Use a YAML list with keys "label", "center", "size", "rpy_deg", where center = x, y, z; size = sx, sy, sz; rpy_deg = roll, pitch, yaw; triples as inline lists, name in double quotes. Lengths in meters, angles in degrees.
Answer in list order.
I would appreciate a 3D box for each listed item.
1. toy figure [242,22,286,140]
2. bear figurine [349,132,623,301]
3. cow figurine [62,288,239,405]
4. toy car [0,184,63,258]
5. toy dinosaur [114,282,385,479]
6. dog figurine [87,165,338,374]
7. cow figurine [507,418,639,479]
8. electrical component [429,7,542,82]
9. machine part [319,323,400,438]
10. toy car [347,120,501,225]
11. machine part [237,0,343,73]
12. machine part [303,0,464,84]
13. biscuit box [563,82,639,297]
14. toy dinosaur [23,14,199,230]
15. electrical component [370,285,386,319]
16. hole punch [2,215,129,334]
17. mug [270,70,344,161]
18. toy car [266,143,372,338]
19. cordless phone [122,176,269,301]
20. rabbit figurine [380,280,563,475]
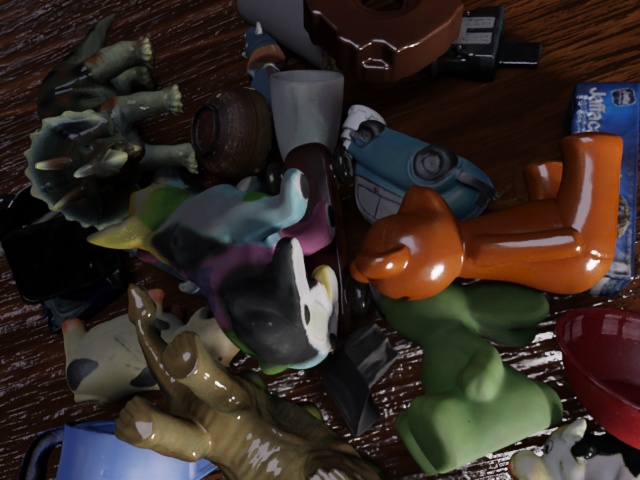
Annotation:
- label: "toy figure"
  center: [-0.067, -0.201, 0.676]
  size: [0.064, 0.057, 0.154]
  rpy_deg: [-22, 65, 31]
- label: "bear figurine"
  center: [0.123, -0.014, 0.434]
  size: [0.196, 0.120, 0.132]
  rpy_deg: [3, 81, 4]
- label: "cow figurine"
  center: [-0.174, 0.123, 0.567]
  size: [0.195, 0.085, 0.127]
  rpy_deg: [-18, 59, 7]
- label: "toy car"
  center: [-0.352, -0.051, 0.708]
  size: [0.202, 0.056, 0.073]
  rpy_deg: [-33, 70, 4]
- label: "toy dinosaur"
  center: [0.000, 0.200, 0.414]
  size: [0.105, 0.198, 0.472]
  rpy_deg: [-46, 72, 0]
- label: "dog figurine"
  center: [-0.098, 0.020, 0.476]
  size: [0.219, 0.108, 0.191]
  rpy_deg: [-6, 75, 22]
- label: "cow figurine"
  center: [0.241, 0.185, 0.421]
  size: [0.168, 0.068, 0.098]
  rpy_deg: [20, 70, 19]
- label: "electrical component"
  center: [0.189, -0.221, 0.613]
  size: [0.119, 0.047, 0.075]
  rpy_deg: [12, 73, 23]
- label: "machine part"
  center: [0.032, 0.124, 0.478]
  size: [0.039, 0.138, 0.084]
  rpy_deg: [-12, 60, -19]
- label: "toy car"
  center: [0.089, -0.050, 0.547]
  size: [0.162, 0.109, 0.103]
  rpy_deg: [30, 97, 34]
- label: "machine part"
  center: [-0.027, -0.281, 0.686]
  size: [0.079, 0.079, 0.243]
  rpy_deg: [-47, 63, -5]
- label: "machine part"
  center: [0.069, -0.259, 0.588]
  size: [0.179, 0.056, 0.179]
  rpy_deg: [-1, 70, 3]
- label: "biscuit box"
  center: [0.263, -0.052, 0.513]
  size: [0.059, 0.062, 0.202]
  rpy_deg: [6, 72, 18]
- label: "toy dinosaur"
  center: [-0.278, -0.159, 0.661]
  size: [0.192, 0.131, 0.405]
  rpy_deg: [-20, 49, -23]
- label: "electrical component"
  center: [0.080, 0.046, 0.553]
  size: [0.063, 0.021, 0.094]
  rpy_deg: [-37, 62, 0]
- label: "hole punch"
  center: [-0.300, 0.037, 0.650]
  size: [0.116, 0.092, 0.142]
  rpy_deg: [-22, 57, -24]
- label: "mug"
  center: [-0.013, -0.137, 0.617]
  size: [0.081, 0.109, 0.107]
  rpy_deg: [6, 114, 10]
- label: "toy car"
  center: [-0.001, -0.002, 0.530]
  size: [0.089, 0.053, 0.202]
  rpy_deg: [-13, 71, 14]
- label: "cordless phone"
  center: [-0.143, -0.017, 0.616]
  size: [0.184, 0.088, 0.146]
  rpy_deg: [21, 77, 28]
- label: "rabbit figurine"
  center: [0.122, 0.093, 0.466]
  size: [0.159, 0.121, 0.170]
  rpy_deg: [-24, 65, 0]
